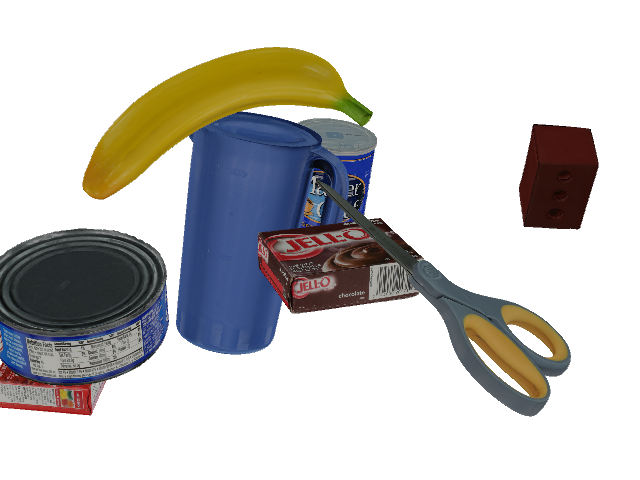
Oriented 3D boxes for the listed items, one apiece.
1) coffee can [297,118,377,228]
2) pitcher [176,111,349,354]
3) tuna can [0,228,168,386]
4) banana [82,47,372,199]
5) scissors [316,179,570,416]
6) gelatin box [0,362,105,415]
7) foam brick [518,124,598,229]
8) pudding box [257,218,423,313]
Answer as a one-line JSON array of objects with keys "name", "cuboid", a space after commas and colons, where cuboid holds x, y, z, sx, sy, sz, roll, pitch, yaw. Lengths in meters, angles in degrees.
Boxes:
[{"name": "coffee can", "cuboid": [0.009, -0.066, 1.310, 0.102, 0.140, 0.103, 6, 27, -3]}, {"name": "pitcher", "cuboid": [-0.073, -0.006, 1.118, 0.144, 0.243, 0.149, 1, 20, -26]}, {"name": "tuna can", "cuboid": [-0.116, 0.031, 0.513, 0.086, 0.034, 0.086, 1, 33, -1]}, {"name": "banana", "cuboid": [-0.065, -0.084, 0.685, 0.197, 0.070, 0.037, -18, -24, -17]}, {"name": "scissors", "cuboid": [0.084, 0.027, 0.677, 0.096, 0.016, 0.202, -6, 48, -43]}, {"name": "gelatin box", "cuboid": [-0.200, 0.094, 0.819, 0.073, 0.030, 0.089, 5, 30, 3]}, {"name": "foam brick", "cuboid": [0.208, -0.056, 0.941, 0.053, 0.078, 0.051, 3, 45, 1]}, {"name": "pudding box", "cuboid": [0.014, 0.018, 0.863, 0.113, 0.039, 0.090, -5, 25, -19]}]
